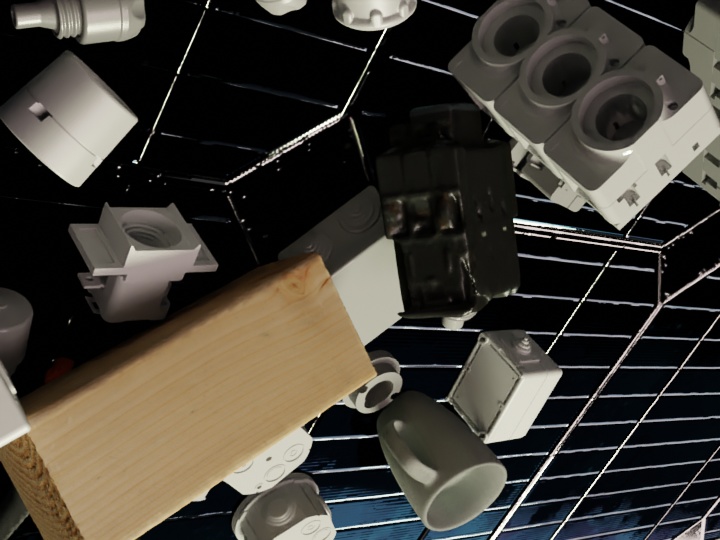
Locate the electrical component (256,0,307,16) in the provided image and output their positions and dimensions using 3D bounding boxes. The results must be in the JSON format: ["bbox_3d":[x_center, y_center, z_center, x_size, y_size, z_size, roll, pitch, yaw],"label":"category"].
[{"bbox_3d":[-0.049,-0.165,0.562,0.035,0.035,0.061,-39,140,-2],"label":"electrical component"}]

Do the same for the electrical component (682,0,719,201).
[{"bbox_3d":[0.317,-0.153,0.859,0.105,0.060,0.186,-30,141,-13],"label":"electrical component"}]

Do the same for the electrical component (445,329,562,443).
[{"bbox_3d":[0.132,0.096,0.948,0.061,0.061,0.096,-1,127,-39],"label":"electrical component"}]

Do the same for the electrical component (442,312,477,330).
[{"bbox_3d":[0.077,0.020,0.842,0.043,0.043,0.062,-18,138,-26],"label":"electrical component"}]

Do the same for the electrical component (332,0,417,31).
[{"bbox_3d":[0.006,-0.168,0.598,0.048,0.048,0.062,-25,133,-19],"label":"electrical component"}]

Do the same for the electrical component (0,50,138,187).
[{"bbox_3d":[-0.148,-0.078,0.550,0.047,0.055,0.055,-45,142,0],"label":"electrical component"}]

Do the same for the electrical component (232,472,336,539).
[{"bbox_3d":[-0.063,0.215,0.910,0.080,0.051,0.080,-23,139,-21],"label":"electrical component"}]

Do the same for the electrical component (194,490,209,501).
[{"bbox_3d":[-0.130,0.117,0.749,0.061,0.061,0.096,11,119,-46],"label":"electrical component"}]

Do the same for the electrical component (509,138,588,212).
[{"bbox_3d":[0.166,-0.108,0.775,0.079,0.063,0.121,17,115,-48],"label":"electrical component"}]

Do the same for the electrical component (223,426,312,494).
[{"bbox_3d":[-0.080,0.124,0.807,0.080,0.051,0.080,-23,139,-21],"label":"electrical component"}]

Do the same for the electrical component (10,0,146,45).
[{"bbox_3d":[-0.138,-0.127,0.525,0.061,0.035,0.035,-14,135,-26],"label":"electrical component"}]

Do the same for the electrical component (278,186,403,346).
[{"bbox_3d":[0.000,0.000,0.754,0.100,0.048,0.099,-37,142,-4],"label":"electrical component"}]

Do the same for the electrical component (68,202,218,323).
[{"bbox_3d":[-0.133,-0.003,0.646,0.081,0.042,0.063,-2,132,-38],"label":"electrical component"}]

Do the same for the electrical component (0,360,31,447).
[{"bbox_3d":[-0.216,0.040,0.533,0.056,0.109,0.108,-30,102,-17],"label":"electrical component"}]

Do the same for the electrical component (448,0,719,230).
[{"bbox_3d":[0.137,-0.111,0.675,0.089,0.150,0.062,-45,143,5],"label":"electrical component"}]

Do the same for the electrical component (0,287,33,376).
[{"bbox_3d":[-0.215,0.046,0.625,0.040,0.040,0.078,-6,131,-36],"label":"electrical component"}]
